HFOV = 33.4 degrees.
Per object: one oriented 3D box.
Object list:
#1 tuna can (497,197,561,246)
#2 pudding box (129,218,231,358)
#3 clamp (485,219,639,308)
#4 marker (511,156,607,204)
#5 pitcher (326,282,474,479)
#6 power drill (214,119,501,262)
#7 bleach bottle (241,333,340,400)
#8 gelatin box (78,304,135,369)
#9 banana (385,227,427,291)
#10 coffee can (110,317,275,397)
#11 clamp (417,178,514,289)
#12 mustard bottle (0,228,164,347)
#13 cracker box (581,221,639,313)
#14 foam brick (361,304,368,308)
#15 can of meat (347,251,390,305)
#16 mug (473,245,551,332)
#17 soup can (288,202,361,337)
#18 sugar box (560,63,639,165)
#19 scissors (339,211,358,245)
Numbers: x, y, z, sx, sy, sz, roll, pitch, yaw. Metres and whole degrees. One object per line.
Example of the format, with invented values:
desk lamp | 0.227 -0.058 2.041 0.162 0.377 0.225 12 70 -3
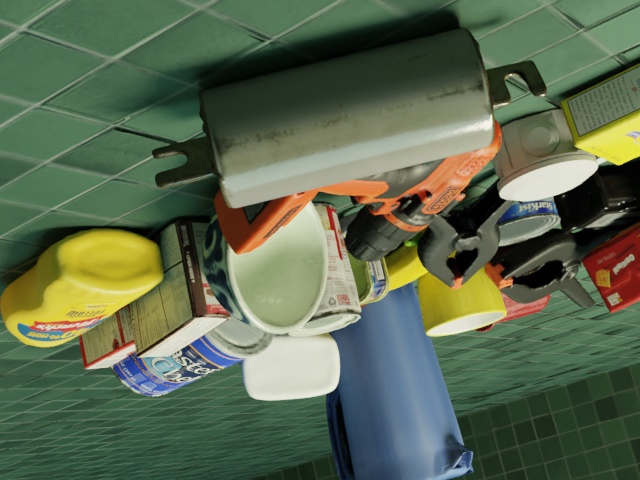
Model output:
tuna can | 0.189 -0.023 1.046 0.086 0.034 0.086 -13 164 -4
pudding box | -0.124 0.042 0.906 0.039 0.090 0.114 -1 159 -36
clamp | 0.257 0.031 1.139 0.209 0.036 0.165 -14 139 -30
marker | 0.215 -0.063 0.908 0.121 0.020 0.020 -27 165 -4
pitcher | 0.073 0.170 1.226 0.149 0.243 0.145 -13 164 -1
power drill | 0.020 -0.033 0.790 0.187 0.057 0.185 -7 152 -37
bleach bottle | -0.041 0.117 1.180 0.102 0.068 0.251 -2 -176 -7
gelatin box | -0.188 0.071 0.983 0.089 0.073 0.030 -28 159 39
banana | 0.088 0.017 1.096 0.069 0.037 0.198 -3 162 -15
coffee can | -0.124 0.082 1.016 0.141 0.103 0.102 -27 160 38
clamp | 0.139 -0.015 0.971 0.120 0.039 0.171 -12 149 2
mustard bottle | -0.218 0.049 0.912 0.096 0.058 0.192 -1 160 -39
cracker box | 0.391 -0.020 1.065 0.213 0.072 0.164 -24 170 -27
foam brick | 0.002 0.054 1.117 0.078 0.053 0.051 -2 160 -34
can of meat | 0.009 0.041 1.020 0.102 0.057 0.084 -14 177 12
mug | 0.211 0.046 1.204 0.081 0.093 0.117 -12 160 -25
soup can | -0.007 0.026 0.929 0.068 0.102 0.068 -13 164 -4
sugar box | 0.279 -0.114 0.791 0.177 0.048 0.093 -23 161 33
scissors | -0.007 0.001 0.994 0.202 0.016 0.096 -15 167 2
